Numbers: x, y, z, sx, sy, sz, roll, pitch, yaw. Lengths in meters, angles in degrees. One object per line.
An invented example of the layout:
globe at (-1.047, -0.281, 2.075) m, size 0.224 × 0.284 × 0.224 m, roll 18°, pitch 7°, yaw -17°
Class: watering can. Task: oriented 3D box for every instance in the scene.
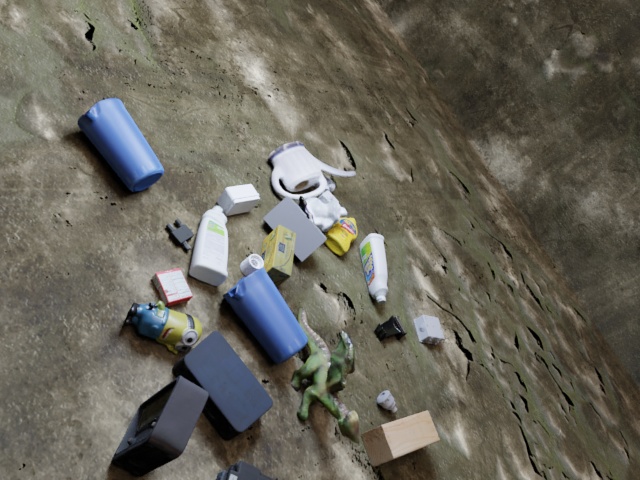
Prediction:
watering can at (-0.044, -0.261, 1.878) m, size 0.351 × 0.102 × 0.226 m, roll -23°, pitch 75°, yaw -35°

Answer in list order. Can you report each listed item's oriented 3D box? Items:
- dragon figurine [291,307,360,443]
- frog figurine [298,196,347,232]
dragon figurine at (0.026, 0.322, 1.349) m, size 0.122 × 0.238 × 0.419 m, roll 10°, pitch 53°, yaw -33°
frog figurine at (0.005, -0.089, 1.772) m, size 0.160 × 0.120 × 0.140 m, roll -5°, pitch 42°, yaw -33°
